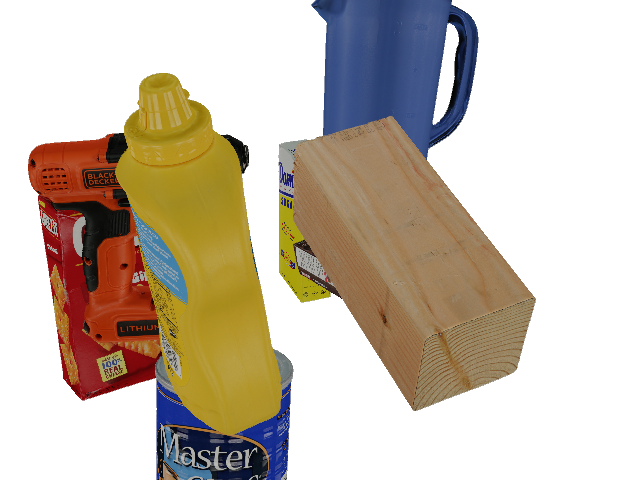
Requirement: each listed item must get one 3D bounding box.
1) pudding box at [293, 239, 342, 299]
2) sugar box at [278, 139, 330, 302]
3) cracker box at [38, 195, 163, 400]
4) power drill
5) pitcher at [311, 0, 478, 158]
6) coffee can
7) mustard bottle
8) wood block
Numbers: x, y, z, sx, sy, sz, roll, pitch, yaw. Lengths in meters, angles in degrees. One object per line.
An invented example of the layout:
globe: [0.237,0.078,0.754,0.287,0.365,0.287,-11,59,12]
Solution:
pudding box: [0.044,0.013,1.050,0.113,0.039,0.090,-23,26,-24]
sugar box: [-0.020,-0.024,1.290,0.048,0.176,0.093,-10,25,-18]
cracker box: [-0.200,0.045,1.137,0.163,0.214,0.072,-14,25,-28]
power drill: [-0.147,-0.005,0.926,0.184,0.188,0.057,-3,26,3]
pitcher: [0.074,-0.148,1.148,0.149,0.243,0.144,9,10,25]
coffee can: [-0.074,0.159,0.812,0.103,0.140,0.103,3,16,-1]
mustard bottle: [-0.064,0.003,0.540,0.058,0.191,0.096,-20,40,-16]
wood block: [0.062,0.012,0.805,0.090,0.206,0.091,-18,-39,-18]
